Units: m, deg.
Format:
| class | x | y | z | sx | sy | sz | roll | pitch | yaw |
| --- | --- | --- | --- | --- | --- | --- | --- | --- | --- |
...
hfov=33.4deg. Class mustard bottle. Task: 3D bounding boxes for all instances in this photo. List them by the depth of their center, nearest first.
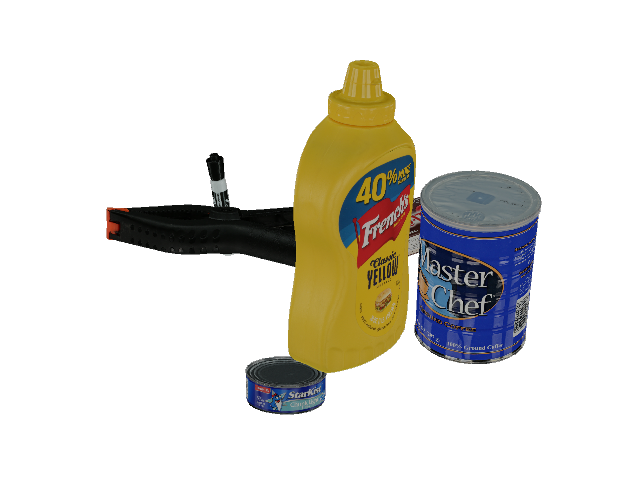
| class | x | y | z | sx | sy | sz | roll | pitch | yaw |
| --- | --- | --- | --- | --- | --- | --- | --- | --- | --- |
| mustard bottle | 0.022 | -0.018 | 0.674 | 0.058 | 0.192 | 0.096 | 20 | 30 | 36 |

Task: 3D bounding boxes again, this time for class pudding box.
| class | x | y | z | sx | sy | sz | roll | pitch | yaw |
| --- | --- | --- | --- | --- | --- | --- | --- | --- | --- |
| pudding box | 0.132 | -0.020 | 1.559 | 0.113 | 0.039 | 0.090 | -21 | 34 | -29 |

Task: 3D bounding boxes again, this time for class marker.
| class | x | y | z | sx | sy | sz | roll | pitch | yaw |
| --- | --- | --- | --- | --- | --- | --- | --- | --- | --- |
| marker | -0.109 | -0.040 | 1.175 | 0.020 | 0.121 | 0.020 | -5 | 28 | 3 |

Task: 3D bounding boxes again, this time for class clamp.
| class | x | y | z | sx | sy | sz | roll | pitch | yaw |
| --- | --- | --- | --- | --- | --- | --- | --- | --- | --- |
| clamp | -0.074 | -0.006 | 0.892 | 0.210 | 0.036 | 0.164 | 2 | 13 | -6 |

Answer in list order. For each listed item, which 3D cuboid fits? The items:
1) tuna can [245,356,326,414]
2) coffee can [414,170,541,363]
| class | x | y | z | sx | sy | sz | roll | pitch | yaw |
| --- | --- | --- | --- | --- | --- | --- | --- | --- | --- |
| tuna can | -0.037 | 0.153 | 1.126 | 0.086 | 0.034 | 0.086 | 1 | 14 | 0 |
| coffee can | 0.137 | 0.023 | 0.944 | 0.103 | 0.140 | 0.103 | 0 | 30 | 0 |
